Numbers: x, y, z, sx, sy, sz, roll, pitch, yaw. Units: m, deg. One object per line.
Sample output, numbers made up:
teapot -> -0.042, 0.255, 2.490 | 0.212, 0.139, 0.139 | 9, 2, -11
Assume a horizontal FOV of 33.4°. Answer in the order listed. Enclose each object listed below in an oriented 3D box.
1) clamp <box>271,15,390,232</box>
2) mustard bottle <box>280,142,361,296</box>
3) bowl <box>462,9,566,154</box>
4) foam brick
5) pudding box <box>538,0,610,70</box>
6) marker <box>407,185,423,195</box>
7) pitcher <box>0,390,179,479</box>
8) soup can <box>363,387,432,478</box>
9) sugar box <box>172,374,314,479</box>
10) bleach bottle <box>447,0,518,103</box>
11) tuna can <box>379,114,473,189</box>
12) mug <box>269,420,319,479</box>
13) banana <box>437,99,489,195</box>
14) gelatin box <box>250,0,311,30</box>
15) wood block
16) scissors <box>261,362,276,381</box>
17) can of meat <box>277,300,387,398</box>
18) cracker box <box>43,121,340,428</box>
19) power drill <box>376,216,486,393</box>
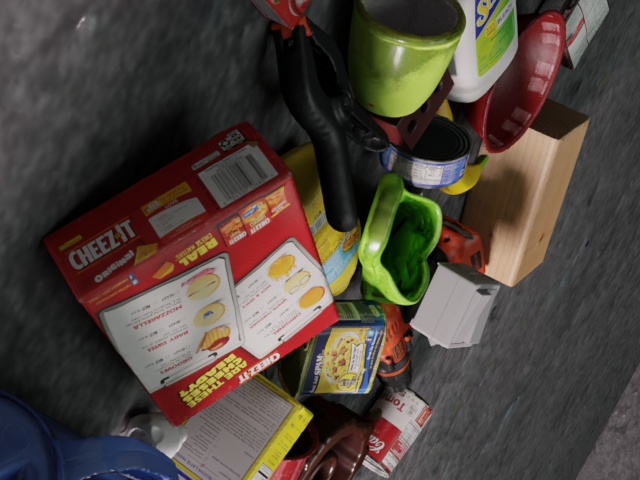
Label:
clamp -> 0.011, -0.105, 0.847 | 0.120, 0.039, 0.171 | -64, 141, -54
mustard bottle -> -0.007, 0.001, 0.951 | 0.096, 0.058, 0.191 | -50, 151, -15
bowl -> 0.195, -0.175, 1.127 | 0.161, 0.055, 0.162 | -41, 148, -33
foam brick -> 0.076, -0.131, 0.969 | 0.078, 0.051, 0.053 | -57, 153, -5
pudding box -> 0.292, -0.260, 1.229 | 0.090, 0.039, 0.113 | -60, 156, -4
marker -> 0.099, -0.028, 1.148 | 0.020, 0.020, 0.121 | -38, 146, -37
pitcher -> -0.182, 0.191, 0.752 | 0.145, 0.149, 0.242 | -61, 157, -11
soup can -> 0.086, 0.237, 1.337 | 0.102, 0.069, 0.068 | -52, 152, -16
sugar box -> -0.095, 0.201, 0.962 | 0.176, 0.093, 0.048 | -54, 152, -10
bleach bottle -> 0.127, -0.243, 0.937 | 0.102, 0.068, 0.251 | -49, 149, -23
tuna can -> 0.100, -0.086, 1.018 | 0.086, 0.086, 0.034 | -34, 145, -41
mug -> -0.067, 0.213, 1.036 | 0.117, 0.093, 0.082 | -3, 126, -41
banana -> 0.137, -0.092, 1.137 | 0.197, 0.037, 0.069 | 37, 66, -64
gelatin box -> -0.026, -0.200, 0.749 | 0.073, 0.030, 0.089 | -58, 153, -3
wood block -> 0.238, -0.061, 1.278 | 0.090, 0.090, 0.206 | -31, 141, -45
scissors -> -0.062, 0.096, 0.977 | 0.096, 0.016, 0.202 | -10, 149, -28
can of meat -> 0.013, 0.106, 1.051 | 0.083, 0.057, 0.102 | 2, 121, -23
cracker box -> -0.085, 0.031, 0.791 | 0.164, 0.072, 0.213 | -32, 148, -9
power drill -> 0.119, 0.078, 1.246 | 0.187, 0.057, 0.184 | -50, 152, -18
